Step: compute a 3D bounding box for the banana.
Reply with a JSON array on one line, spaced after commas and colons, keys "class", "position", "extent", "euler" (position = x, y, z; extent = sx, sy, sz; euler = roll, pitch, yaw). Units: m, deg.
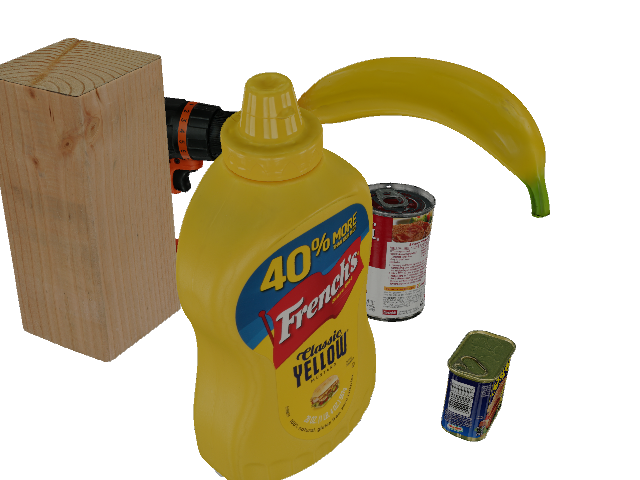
[{"class": "banana", "position": [0.064, -0.080, 0.665], "extent": [0.198, 0.070, 0.037], "euler": [27, 10, 35]}]

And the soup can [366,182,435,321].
[{"class": "soup can", "position": [0.061, 0.010, 0.915], "extent": [0.068, 0.102, 0.068], "euler": [2, 25, -1]}]

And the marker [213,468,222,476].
[{"class": "marker", "position": [-0.024, 0.136, 0.765], "extent": [0.120, 0.020, 0.020], "euler": [-21, 11, -32]}]

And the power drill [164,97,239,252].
[{"class": "power drill", "position": [-0.127, -0.043, 0.997], "extent": [0.184, 0.188, 0.057], "euler": [9, 30, 16]}]

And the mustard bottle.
[{"class": "mustard bottle", "position": [-0.017, 0.015, 0.466], "extent": [0.096, 0.192, 0.058], "euler": [-31, 45, -32]}]

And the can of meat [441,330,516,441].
[{"class": "can of meat", "position": [0.173, 0.161, 1.183], "extent": [0.057, 0.084, 0.102], "euler": [16, 27, 20]}]

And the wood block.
[{"class": "wood block", "position": [-0.168, -0.029, 0.774], "extent": [0.090, 0.206, 0.090], "euler": [16, 33, 28]}]
